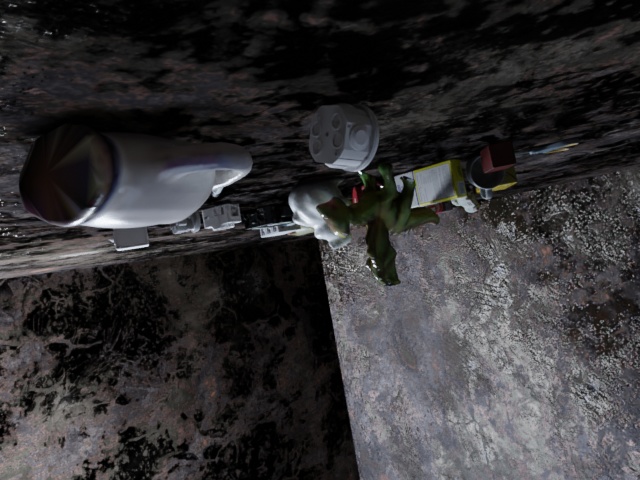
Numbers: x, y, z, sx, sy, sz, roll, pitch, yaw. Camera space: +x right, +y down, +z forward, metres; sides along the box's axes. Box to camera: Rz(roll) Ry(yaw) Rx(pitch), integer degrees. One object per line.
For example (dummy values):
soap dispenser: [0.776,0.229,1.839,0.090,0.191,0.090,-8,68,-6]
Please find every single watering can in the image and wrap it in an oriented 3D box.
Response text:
watering can: [-0.245,-0.060,0.617,0.345,0.104,0.225,-12,-4,33]

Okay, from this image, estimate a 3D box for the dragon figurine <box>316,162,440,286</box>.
dragon figurine: [0.148,-0.018,1.115,0.121,0.246,0.406,-7,-26,45]

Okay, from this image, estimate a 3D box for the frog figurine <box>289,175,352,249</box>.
frog figurine: [0.003,-0.057,1.129,0.137,0.160,0.122,-12,-5,18]
